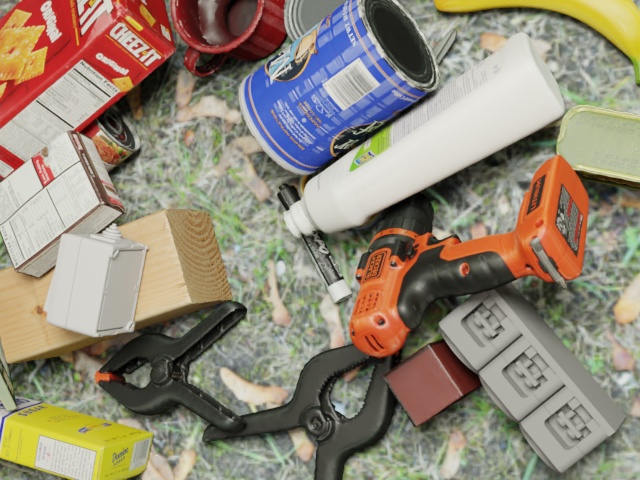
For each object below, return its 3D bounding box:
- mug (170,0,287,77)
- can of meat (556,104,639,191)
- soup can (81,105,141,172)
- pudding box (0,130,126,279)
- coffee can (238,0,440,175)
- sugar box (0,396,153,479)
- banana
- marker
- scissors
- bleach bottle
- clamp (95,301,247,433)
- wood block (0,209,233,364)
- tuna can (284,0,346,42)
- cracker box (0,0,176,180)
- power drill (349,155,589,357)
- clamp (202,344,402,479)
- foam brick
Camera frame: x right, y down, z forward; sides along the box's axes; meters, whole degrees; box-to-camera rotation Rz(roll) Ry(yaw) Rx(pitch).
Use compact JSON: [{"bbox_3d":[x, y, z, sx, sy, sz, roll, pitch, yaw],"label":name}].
[{"bbox_3d":[-0.083,-0.200,0.978,0.093,0.081,0.117,35,101,18],"label":"mug"},{"bbox_3d":[0.243,-0.072,0.845,0.102,0.083,0.057,13,94,21],"label":"can of meat"},{"bbox_3d":[-0.235,-0.084,1.043,0.102,0.068,0.068,-37,76,17],"label":"soup can"},{"bbox_3d":[-0.243,-0.033,0.974,0.114,0.039,0.090,-36,67,16],"label":"pudding box"},{"bbox_3d":[0.015,-0.133,0.903,0.141,0.102,0.103,-33,77,30],"label":"coffee can"},{"bbox_3d":[-0.261,0.191,1.034,0.176,0.093,0.048,13,93,21],"label":"sugar box"},{"bbox_3d":[0.193,-0.196,0.893,0.198,0.037,0.070,25,97,20],"label":"banana"},{"bbox_3d":[-0.006,0.001,0.977,0.020,0.020,0.121,-32,77,18],"label":"marker"},{"bbox_3d":[0.068,-0.088,0.952,0.202,0.016,0.096,-38,77,17],"label":"scissors"},{"bbox_3d":[0.080,-0.076,0.901,0.251,0.102,0.068,-30,106,19],"label":"bleach bottle"},{"bbox_3d":[-0.137,0.134,1.008,0.172,0.039,0.120,-19,62,27],"label":"clamp"},{"bbox_3d":[-0.201,0.045,1.016,0.206,0.090,0.091,-18,83,20],"label":"wood block"},{"bbox_3d":[0.012,-0.205,0.966,0.086,0.033,0.086,-1,89,21],"label":"tuna can"},{"bbox_3d":[-0.246,-0.178,1.011,0.214,0.072,0.164,-36,44,18],"label":"cracker box"},{"bbox_3d":[0.116,0.001,0.843,0.188,0.184,0.057,-24,120,33],"label":"power drill"},{"bbox_3d":[-0.007,0.162,0.965,0.165,0.036,0.210,36,103,20],"label":"clamp"},{"bbox_3d":[0.097,0.119,0.903,0.053,0.078,0.051,-38,77,18],"label":"foam brick"}]
